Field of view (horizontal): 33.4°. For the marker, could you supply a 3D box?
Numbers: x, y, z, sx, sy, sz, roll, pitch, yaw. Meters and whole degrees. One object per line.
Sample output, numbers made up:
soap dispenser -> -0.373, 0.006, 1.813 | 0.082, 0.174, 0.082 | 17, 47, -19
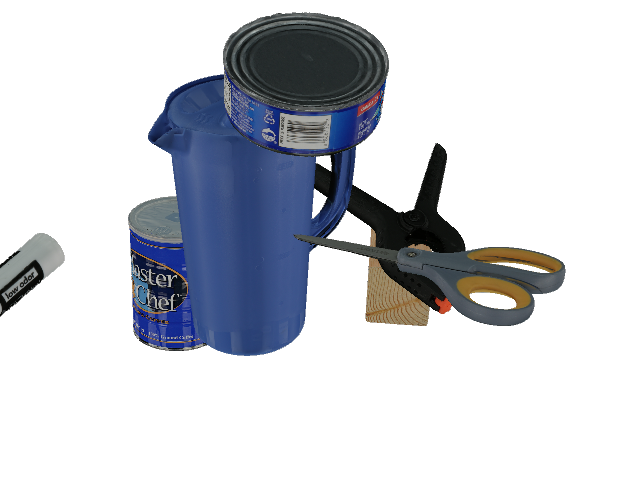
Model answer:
marker -> -0.162, 0.038, 0.479 | 0.020, 0.020, 0.121 | 0, 35, 39

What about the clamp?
clamp -> 0.082, -0.016, 1.110 | 0.164, 0.210, 0.036 | -6, -36, -15

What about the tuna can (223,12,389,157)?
tuna can -> -0.008, -0.082, 0.558 | 0.086, 0.034, 0.086 | 3, 44, -3

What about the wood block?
wood block -> 0.117, 0.038, 1.586 | 0.091, 0.090, 0.206 | 4, 24, 2

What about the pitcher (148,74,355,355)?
pitcher -> -0.057, -0.022, 0.971 | 0.149, 0.243, 0.144 | 11, 33, 16

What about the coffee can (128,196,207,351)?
coffee can -> -0.157, 0.036, 1.175 | 0.103, 0.140, 0.103 | 2, 27, -1

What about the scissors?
scissors -> 0.069, 0.025, 0.752 | 0.202, 0.016, 0.096 | 3, 29, 12
